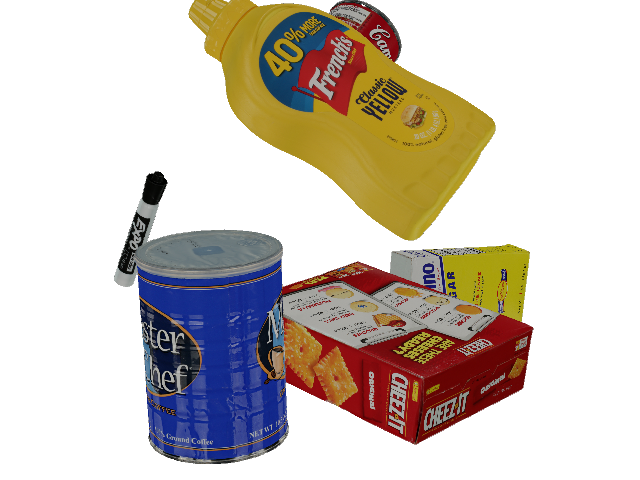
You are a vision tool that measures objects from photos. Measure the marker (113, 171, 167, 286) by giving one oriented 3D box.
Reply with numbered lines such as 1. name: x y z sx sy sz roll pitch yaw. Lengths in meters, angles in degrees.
1. marker: -0.161 -0.010 0.958 0.020 0.121 0.020 17 31 -11

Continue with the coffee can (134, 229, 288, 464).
1. coffee can: -0.076 0.072 0.758 0.103 0.140 0.103 -1 15 0

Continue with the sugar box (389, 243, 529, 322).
1. sugar box: 0.162 0.056 1.250 0.175 0.093 0.048 -4 14 -33

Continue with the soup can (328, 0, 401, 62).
1. soup can: 0.011 -0.134 0.846 0.068 0.102 0.068 26 -31 17

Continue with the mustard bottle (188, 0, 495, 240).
1. mustard bottle: 0.003 -0.087 0.632 0.191 0.096 0.058 35 -34 7

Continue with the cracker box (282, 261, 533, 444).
1. cracker box: 0.057 0.095 0.971 0.214 0.072 0.163 21 26 40
